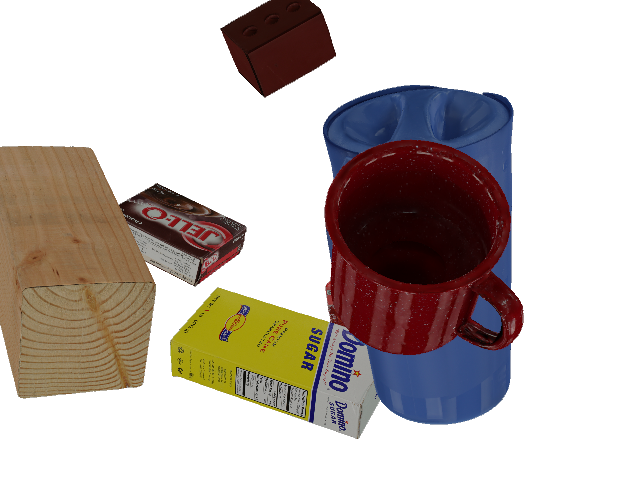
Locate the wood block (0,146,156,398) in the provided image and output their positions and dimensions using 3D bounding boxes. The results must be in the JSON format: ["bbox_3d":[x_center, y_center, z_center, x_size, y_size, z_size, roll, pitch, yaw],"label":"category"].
[{"bbox_3d":[-0.195,0.015,0.795,0.090,0.091,0.206,-2,31,-25],"label":"wood block"}]

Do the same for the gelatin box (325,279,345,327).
[{"bbox_3d":[0.048,0.091,1.323,0.073,0.089,0.030,4,29,20],"label":"gelatin box"}]

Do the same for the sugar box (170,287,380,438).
[{"bbox_3d":[-0.031,0.102,0.918,0.176,0.048,0.093,13,34,17],"label":"sugar box"}]

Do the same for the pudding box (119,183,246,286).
[{"bbox_3d":[-0.143,-0.007,1.052,0.113,0.039,0.089,24,28,16],"label":"pudding box"}]

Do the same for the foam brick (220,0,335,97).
[{"bbox_3d":[-0.035,-0.172,0.923,0.078,0.051,0.053,-32,45,-11],"label":"foam brick"}]

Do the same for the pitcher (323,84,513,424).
[{"bbox_3d":[0.076,0.018,0.791,0.149,0.243,0.145,-11,27,-6],"label":"pitcher"}]

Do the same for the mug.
[{"bbox_3d":[0.056,0.015,0.559,0.117,0.093,0.081,36,-27,19],"label":"mug"}]
